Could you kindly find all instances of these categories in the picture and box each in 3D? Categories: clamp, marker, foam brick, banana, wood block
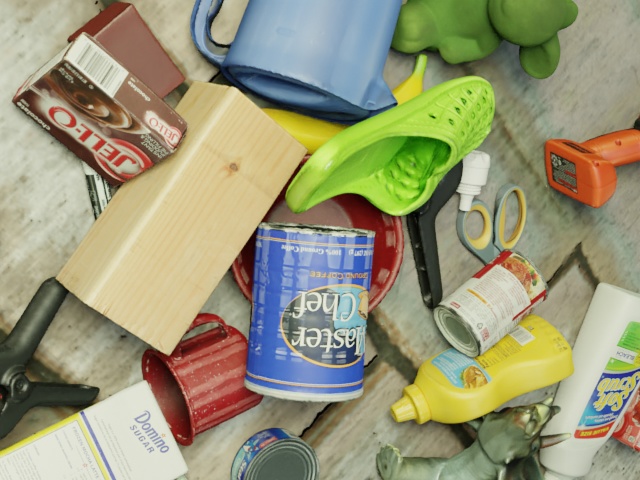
[{"bbox_3d":[-0.253,0.104,0.872,0.171,0.039,0.120,-25,109,-53],"label":"clamp"},{"bbox_3d":[-0.184,-0.016,0.916,0.020,0.020,0.121,-18,113,-25],"label":"marker"},{"bbox_3d":[-0.159,-0.148,0.873,0.053,0.051,0.078,-42,120,-13],"label":"foam brick"},{"bbox_3d":[0.024,-0.115,1.002,0.197,0.037,0.069,-22,97,-25],"label":"banana"},{"bbox_3d":[-0.115,-0.021,0.888,0.090,0.090,0.206,38,82,-30],"label":"wood block"},{"bbox_3d":[0.095,-0.034,1.064,0.164,0.036,0.210,25,94,-34],"label":"clamp"}]

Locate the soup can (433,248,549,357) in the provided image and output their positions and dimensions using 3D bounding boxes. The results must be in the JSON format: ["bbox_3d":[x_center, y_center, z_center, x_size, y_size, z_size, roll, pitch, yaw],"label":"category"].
[{"bbox_3d":[0.176,0.065,1.099,0.102,0.069,0.068,-37,119,-18],"label":"soup can"}]

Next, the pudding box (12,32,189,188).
[{"bbox_3d":[-0.173,-0.100,0.845,0.113,0.090,0.039,43,49,-22],"label":"pudding box"}]

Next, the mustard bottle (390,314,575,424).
[{"bbox_3d":[0.161,0.144,1.115,0.191,0.096,0.058,-22,119,-13],"label":"mustard bottle"}]

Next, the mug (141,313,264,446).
[{"bbox_3d":[-0.104,0.117,0.958,0.081,0.093,0.117,-22,123,-29],"label":"mug"}]

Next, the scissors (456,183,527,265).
[{"bbox_3d":[0.177,0.037,1.146,0.096,0.016,0.202,3,103,-30],"label":"scissors"}]

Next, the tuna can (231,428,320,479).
[{"bbox_3d":[-0.045,0.231,1.060,0.086,0.034,0.086,-9,108,-28],"label":"tuna can"}]

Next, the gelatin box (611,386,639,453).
[{"bbox_3d":[0.375,0.200,1.275,0.030,0.073,0.089,31,88,-32],"label":"gelatin box"}]

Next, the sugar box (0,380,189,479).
[{"bbox_3d":[-0.213,0.202,0.928,0.176,0.048,0.093,-24,87,-25],"label":"sugar box"}]

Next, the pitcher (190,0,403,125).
[{"bbox_3d":[0.005,-0.231,0.901,0.149,0.145,0.243,22,84,-38],"label":"pitcher"}]

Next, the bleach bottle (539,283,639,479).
[{"bbox_3d":[0.324,0.181,1.247,0.102,0.068,0.251,16,98,-33],"label":"bleach bottle"}]

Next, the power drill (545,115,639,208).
[{"bbox_3d":[0.348,-0.089,1.121,0.187,0.185,0.057,-17,112,-16],"label":"power drill"}]

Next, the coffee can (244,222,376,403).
[{"bbox_3d":[-0.009,0.058,0.908,0.102,0.103,0.140,2,94,-31],"label":"coffee can"}]

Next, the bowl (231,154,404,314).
[{"bbox_3d":[-0.006,0.001,0.985,0.162,0.055,0.162,-1,95,-9],"label":"bowl"}]
